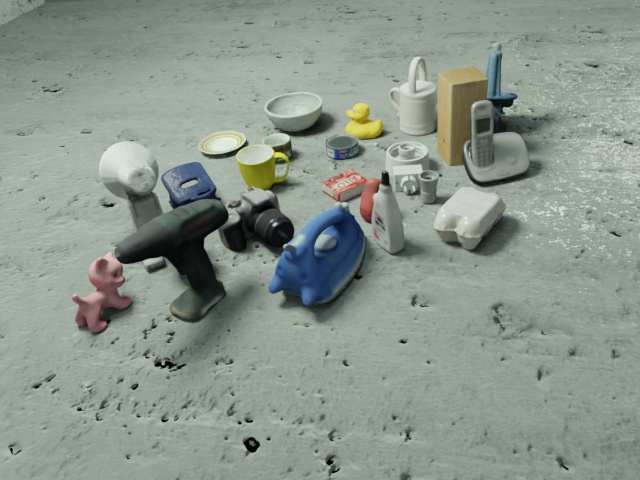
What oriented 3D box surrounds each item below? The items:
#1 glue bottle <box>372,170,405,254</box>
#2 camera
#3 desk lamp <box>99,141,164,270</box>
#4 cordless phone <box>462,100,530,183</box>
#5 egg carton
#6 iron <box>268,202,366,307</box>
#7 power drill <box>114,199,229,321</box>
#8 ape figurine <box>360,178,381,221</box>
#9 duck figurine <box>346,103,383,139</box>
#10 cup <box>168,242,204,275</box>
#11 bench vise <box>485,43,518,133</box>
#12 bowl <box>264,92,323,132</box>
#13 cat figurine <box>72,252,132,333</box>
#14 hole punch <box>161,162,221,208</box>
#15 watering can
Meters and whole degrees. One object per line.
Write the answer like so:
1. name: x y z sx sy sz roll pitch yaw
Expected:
1. glue bottle: 0.129 -0.060 1.110 0.037 0.173 0.078 -25 40 -22
2. camera: -0.128 -0.040 1.189 0.143 0.101 0.136 -28 41 -25
3. desk lamp: -0.365 -0.083 1.191 0.118 0.214 0.202 -24 40 -21
4. cordless phone: 0.395 -0.227 1.280 0.147 0.185 0.094 -14 37 -9
5. egg carton: 0.301 -0.048 1.153 0.107 0.069 0.151 21 45 32
6. iron: 0.010 0.004 1.072 0.118 0.142 0.259 17 43 29
7. power drill: -0.242 0.037 1.014 0.075 0.209 0.230 16 43 28
8. ape figurine: 0.117 -0.091 1.222 0.076 0.092 0.077 -22 39 -19
9. duck figurine: 0.118 -0.325 1.540 0.104 0.086 0.077 9 40 20
10. cup: -0.267 0.014 1.145 0.091 0.095 0.118 -1 37 8
11. bench vise: 0.438 -0.360 1.420 0.121 0.220 0.207 -4 37 4
12. bowl: -0.070 -0.353 1.618 0.167 0.075 0.167 -5 37 4
13. cat figurine: -0.404 0.085 1.054 0.067 0.118 0.128 12 41 24
14. hole punch: -0.299 -0.120 1.332 0.109 0.091 0.100 -26 41 -24
15. watering can: 0.265 -0.383 1.502 0.172 0.194 0.101 0 37 10
